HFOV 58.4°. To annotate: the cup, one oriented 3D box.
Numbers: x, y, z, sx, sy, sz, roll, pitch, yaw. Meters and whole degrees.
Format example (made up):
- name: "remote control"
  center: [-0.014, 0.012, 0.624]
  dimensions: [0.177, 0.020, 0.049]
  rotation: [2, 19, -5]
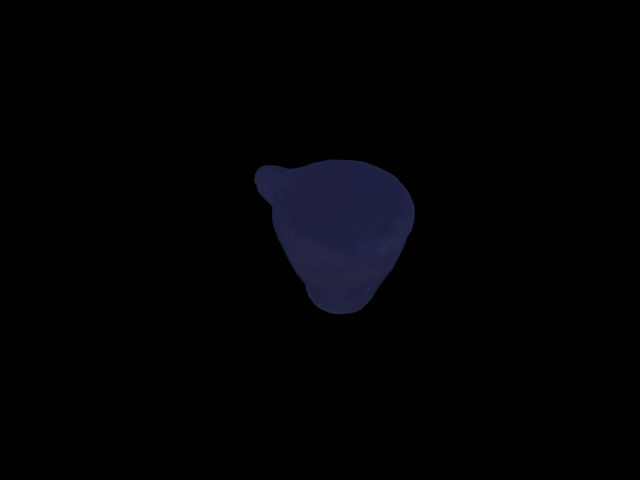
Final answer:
- name: "cup"
  center: [0.004, 0.001, 0.400]
  dimensions: [0.117, 0.095, 0.092]
  rotation: [27, 53, 22]
